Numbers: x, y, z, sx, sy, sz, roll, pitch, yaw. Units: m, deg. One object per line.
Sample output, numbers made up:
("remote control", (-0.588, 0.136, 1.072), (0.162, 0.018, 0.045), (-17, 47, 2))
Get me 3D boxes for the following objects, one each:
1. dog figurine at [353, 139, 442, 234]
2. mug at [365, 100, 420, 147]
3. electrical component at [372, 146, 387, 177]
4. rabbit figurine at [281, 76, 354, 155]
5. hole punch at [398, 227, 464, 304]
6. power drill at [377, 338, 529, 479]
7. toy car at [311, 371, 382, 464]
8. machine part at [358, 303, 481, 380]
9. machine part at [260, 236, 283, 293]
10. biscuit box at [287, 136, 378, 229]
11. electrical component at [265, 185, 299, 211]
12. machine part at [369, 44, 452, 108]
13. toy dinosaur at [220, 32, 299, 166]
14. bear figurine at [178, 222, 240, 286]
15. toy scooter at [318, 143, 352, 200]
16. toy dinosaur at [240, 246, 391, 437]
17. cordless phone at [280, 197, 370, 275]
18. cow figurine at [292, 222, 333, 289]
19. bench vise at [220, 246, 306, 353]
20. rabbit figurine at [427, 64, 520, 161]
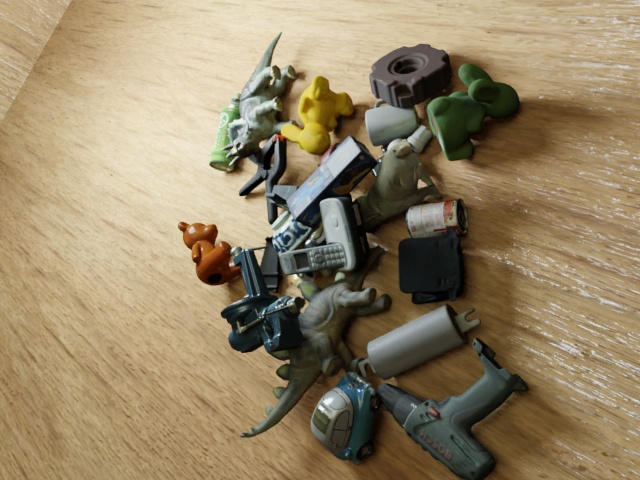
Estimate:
("dog figurine", (0.124, -0.100, 1.075), (0.191, 0.172, 0.121), (-30, 44, 12))
("mug", (0.162, -0.264, 1.179), (0.107, 0.080, 0.109), (-7, 58, 20))
("electrical component", (0.142, -0.161, 1.177), (0.063, 0.021, 0.094), (-32, 56, 20))
("rabbit figurine", (-0.016, -0.274, 1.267), (0.162, 0.121, 0.173), (-20, 56, 36))
("hole punch", (0.211, 0.058, 1.003), (0.116, 0.092, 0.142), (-4, 64, 20))
("power drill", (0.225, 0.264, 0.903), (0.207, 0.086, 0.232), (-47, 51, 3))
("toy car", (0.039, 0.323, 0.965), (0.109, 0.103, 0.161), (30, 112, 49))
("machine part", (0.174, 0.185, 0.972), (0.243, 0.079, 0.079), (-31, 56, 21))
("machine part", (-0.117, 0.055, 1.253), (0.084, 0.039, 0.139), (-3, 70, 39))
("biscuit box", (0.022, -0.115, 1.105), (0.202, 0.062, 0.059), (-45, 48, 20))
("electrical component", (-0.077, -0.099, 1.240), (0.075, 0.119, 0.047), (4, 73, 38))
("machine part", (0.195, -0.361, 1.168), (0.179, 0.056, 0.179), (-12, 44, 12))
("toy dinosaur", (-0.160, -0.355, 1.415), (0.192, 0.131, 0.405), (-17, 55, 27))
("bear figurine", (-0.265, 0.014, 1.324), (0.132, 0.120, 0.196), (-36, 49, 13))
("toy scooter", (0.019, -0.129, 1.215), (0.135, 0.075, 0.184), (-23, 51, 45))
("toy dinosaur", (-0.004, 0.205, 1.074), (0.199, 0.105, 0.471), (18, 72, 46))
("cordless phone", (-0.003, -0.004, 1.077), (0.184, 0.089, 0.146), (-11, 96, 21))
("cow figurine", (-0.009, 0.031, 1.149), (0.167, 0.098, 0.068), (-49, 53, 2))
("bench vise", (-0.124, 0.113, 1.067), (0.223, 0.129, 0.240), (-44, 59, 50))
("rabbit figurine", (0.300, -0.264, 1.049), (0.170, 0.158, 0.121), (-22, 48, 8))
